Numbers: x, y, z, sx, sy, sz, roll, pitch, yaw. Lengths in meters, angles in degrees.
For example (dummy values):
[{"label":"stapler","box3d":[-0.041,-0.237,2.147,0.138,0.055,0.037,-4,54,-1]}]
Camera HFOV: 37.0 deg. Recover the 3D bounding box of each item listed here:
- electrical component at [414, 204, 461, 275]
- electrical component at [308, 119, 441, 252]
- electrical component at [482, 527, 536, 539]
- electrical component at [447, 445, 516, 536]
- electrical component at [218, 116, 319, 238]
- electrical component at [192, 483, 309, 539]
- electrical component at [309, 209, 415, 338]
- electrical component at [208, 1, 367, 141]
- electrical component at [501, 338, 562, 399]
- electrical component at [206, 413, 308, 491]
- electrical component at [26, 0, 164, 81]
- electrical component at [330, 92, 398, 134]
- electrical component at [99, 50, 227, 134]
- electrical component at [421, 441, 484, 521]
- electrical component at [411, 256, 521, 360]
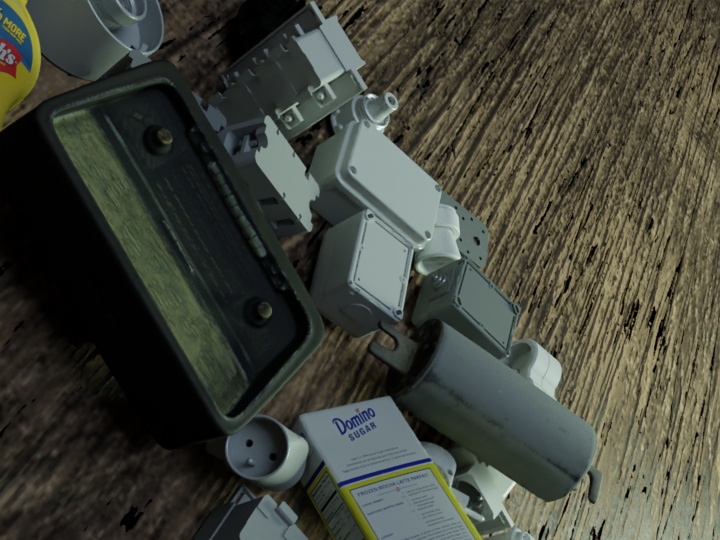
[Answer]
[{"label":"electrical component","box3d":[0.072,-0.028,1.006,0.045,0.045,0.055,24,53,-38]},{"label":"electrical component","box3d":[0.013,-0.069,0.955,0.113,0.057,0.078,39,45,-26]},{"label":"electrical component","box3d":[0.136,0.289,0.888,0.109,0.056,0.108,44,43,-22]},{"label":"electrical component","box3d":[0.101,0.183,0.921,0.064,0.042,0.081,-33,95,-52]},{"label":"electrical component","box3d":[-0.079,-0.069,0.840,0.089,0.056,0.050,54,35,-43]},{"label":"electrical component","box3d":[-0.052,0.211,0.722,0.121,0.063,0.078,51,40,-14]},{"label":"electrical component","box3d":[0.000,0.000,0.898,0.062,0.061,0.096,37,46,-29]},{"label":"electrical component","box3d":[-0.064,-0.148,0.864,0.078,0.121,0.063,58,42,-6]},{"label":"electrical component","box3d":[0.164,0.138,1.008,0.074,0.052,0.138,39,45,-27]},{"label":"electrical component","box3d":[-0.080,0.119,0.745,0.079,0.077,0.043,27,77,13]},{"label":"electrical component","box3d":[-0.198,-0.194,0.808,0.099,0.064,0.099,42,37,-43]},{"label":"electrical component","box3d":[0.007,-0.141,0.985,0.048,0.062,0.048,25,51,-37]},{"label":"electrical component","box3d":[-0.154,-0.108,0.795,0.089,0.056,0.050,36,46,-29]},{"label":"electrical component","box3d":[0.061,0.187,0.859,0.079,0.044,0.077,28,43,4]},{"label":"electrical component","box3d":[0.090,0.038,0.975,0.096,0.061,0.061,43,43,-23]}]
